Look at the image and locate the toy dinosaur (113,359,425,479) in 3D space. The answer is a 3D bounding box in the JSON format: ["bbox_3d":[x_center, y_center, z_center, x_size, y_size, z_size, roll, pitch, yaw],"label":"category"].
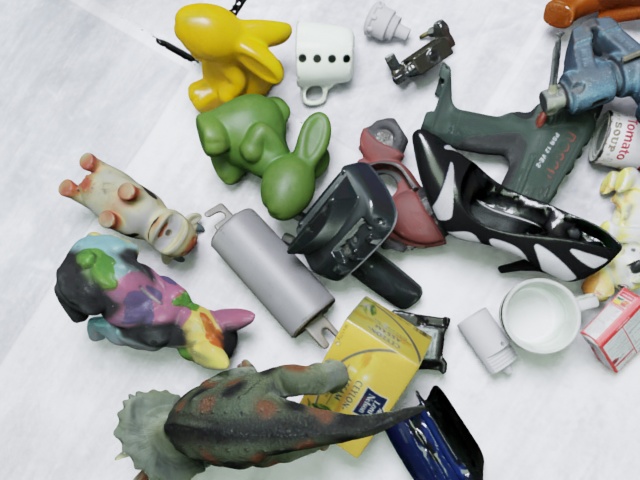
[{"bbox_3d":[-0.096,0.201,0.590,0.405,0.192,0.131,-28,77,48],"label":"toy dinosaur"}]

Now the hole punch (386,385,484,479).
[{"bbox_3d":[0.129,0.248,0.637,0.092,0.115,0.142,-32,79,12],"label":"hole punch"}]

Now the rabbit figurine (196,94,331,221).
[{"bbox_3d":[-0.057,-0.101,0.709,0.159,0.121,0.170,-27,66,-16],"label":"rabbit figurine"}]

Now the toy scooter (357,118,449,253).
[{"bbox_3d":[0.083,-0.054,0.698,0.135,0.075,0.184,-33,82,12],"label":"toy scooter"}]

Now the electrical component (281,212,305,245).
[{"bbox_3d":[-0.002,-0.002,0.731,0.094,0.021,0.063,24,88,10],"label":"electrical component"}]

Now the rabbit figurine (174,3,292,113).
[{"bbox_3d":[-0.121,-0.242,0.705,0.163,0.173,0.122,9,81,15],"label":"rabbit figurine"}]

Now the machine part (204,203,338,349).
[{"bbox_3d":[-0.062,0.042,0.708,0.079,0.079,0.243,-43,78,2],"label":"machine part"}]

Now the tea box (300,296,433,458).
[{"bbox_3d":[0.049,0.164,0.642,0.098,0.068,0.169,30,119,13],"label":"tea box"}]

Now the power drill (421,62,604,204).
[{"bbox_3d":[0.241,-0.158,0.689,0.207,0.086,0.232,21,89,3],"label":"power drill"}]

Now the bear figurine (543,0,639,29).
[{"bbox_3d":[0.393,-0.295,0.635,0.132,0.120,0.196,-25,50,-27],"label":"bear figurine"}]

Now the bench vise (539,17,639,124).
[{"bbox_3d":[0.367,-0.144,0.570,0.224,0.128,0.241,-14,65,-3],"label":"bench vise"}]

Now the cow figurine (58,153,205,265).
[{"bbox_3d":[-0.246,-0.034,0.736,0.195,0.127,0.085,30,88,25],"label":"cow figurine"}]

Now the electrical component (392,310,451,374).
[{"bbox_3d":[0.104,0.127,0.685,0.119,0.047,0.074,2,83,10],"label":"electrical component"}]

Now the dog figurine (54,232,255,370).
[{"bbox_3d":[-0.198,0.087,0.679,0.219,0.191,0.108,13,53,19],"label":"dog figurine"}]

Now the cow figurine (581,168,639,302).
[{"bbox_3d":[0.379,0.002,0.649,0.098,0.068,0.167,17,87,5],"label":"cow figurine"}]

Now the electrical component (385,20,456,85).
[{"bbox_3d":[0.133,-0.250,0.720,0.102,0.078,0.045,-32,103,9],"label":"electrical component"}]

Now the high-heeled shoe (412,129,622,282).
[{"bbox_3d":[0.218,-0.044,0.604,0.248,0.145,0.086,49,48,-19],"label":"high-heeled shoe"}]

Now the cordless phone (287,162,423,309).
[{"bbox_3d":[0.068,0.009,0.655,0.184,0.089,0.146,35,130,-8],"label":"cordless phone"}]
